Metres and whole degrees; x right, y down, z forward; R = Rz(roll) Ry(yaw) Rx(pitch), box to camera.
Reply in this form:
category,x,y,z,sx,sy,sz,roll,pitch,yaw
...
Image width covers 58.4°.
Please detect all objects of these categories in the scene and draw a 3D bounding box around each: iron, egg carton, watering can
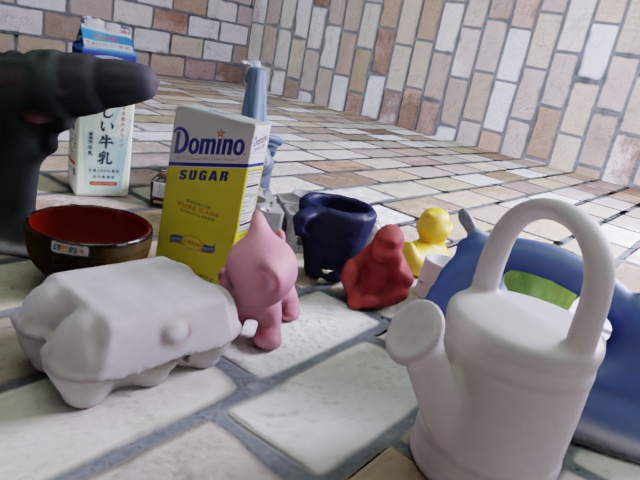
category,x,y,z,sx,sy,sz,roll,pitch,yaw
iron,0.205,0.074,0.488,0.257,0.141,0.119,23,21,32
egg carton,-0.138,0.063,0.428,0.107,0.069,0.151,25,22,36
watering can,0.123,0.069,0.368,0.100,0.194,0.173,25,23,37

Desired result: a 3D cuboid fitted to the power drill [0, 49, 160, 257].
category,x,y,z,sx,sy,sz,roll,pitch,yaw
power drill,-0.286,-0.091,0.582,0.229,0.208,0.075,9,18,-6

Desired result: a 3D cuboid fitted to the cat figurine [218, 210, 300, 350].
category,x,y,z,sx,sy,sz,roll,pitch,yaw
cat figurine,-0.050,0.029,0.507,0.067,0.118,0.128,13,18,5

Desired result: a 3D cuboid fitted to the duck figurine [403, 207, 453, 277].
category,x,y,z,sx,sy,sz,roll,pitch,yaw
duck figurine,0.144,-0.001,0.766,0.077,0.086,0.105,25,23,37

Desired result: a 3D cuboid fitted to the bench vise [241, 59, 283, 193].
category,x,y,z,sx,sy,sz,roll,pitch,yaw
bench vise,-0.098,-0.173,0.922,0.122,0.220,0.206,-2,22,-35

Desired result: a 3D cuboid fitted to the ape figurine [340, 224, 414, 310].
category,x,y,z,sx,sy,sz,roll,pitch,yaw
ape figurine,0.067,0.027,0.626,0.077,0.092,0.076,16,19,16

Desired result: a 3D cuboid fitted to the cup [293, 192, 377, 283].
category,x,y,z,sx,sy,sz,roll,pitch,yaw
cup,0.006,0.002,0.659,0.091,0.095,0.118,23,21,32
